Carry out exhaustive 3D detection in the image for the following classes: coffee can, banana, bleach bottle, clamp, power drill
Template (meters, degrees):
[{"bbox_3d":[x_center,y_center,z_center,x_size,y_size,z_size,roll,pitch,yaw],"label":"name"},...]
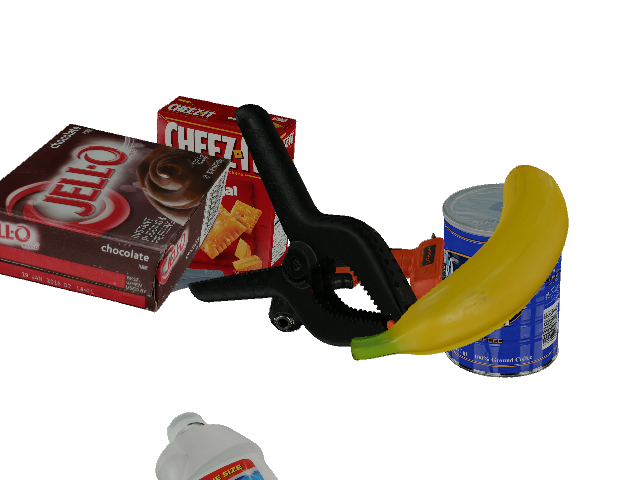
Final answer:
[{"bbox_3d":[0.159,0.033,0.934,0.103,0.140,0.103,-3,25,1],"label":"coffee can"},{"bbox_3d":[0.094,0.006,0.572,0.070,0.037,0.197,14,36,33],"label":"banana"},{"bbox_3d":[-0.061,0.205,0.717,0.102,0.068,0.251,-16,35,-18],"label":"bleach bottle"},{"bbox_3d":[-0.008,0.004,0.765,0.210,0.165,0.036,26,25,34],"label":"clamp"},{"bbox_3d":[0.043,0.045,1.190,0.188,0.057,0.184,1,29,11],"label":"power drill"}]

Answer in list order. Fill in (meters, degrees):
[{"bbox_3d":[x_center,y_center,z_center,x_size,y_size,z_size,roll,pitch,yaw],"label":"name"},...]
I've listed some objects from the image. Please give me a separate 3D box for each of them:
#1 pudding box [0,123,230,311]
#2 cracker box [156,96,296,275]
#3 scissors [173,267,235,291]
[{"bbox_3d":[-0.102,-0.015,0.514,0.090,0.039,0.113,14,25,5],"label":"pudding box"},{"bbox_3d":[-0.124,-0.059,1.352,0.164,0.214,0.072,13,29,15],"label":"cracker box"},{"bbox_3d":[-0.111,0.040,0.967,0.202,0.016,0.096,9,20,12],"label":"scissors"}]
